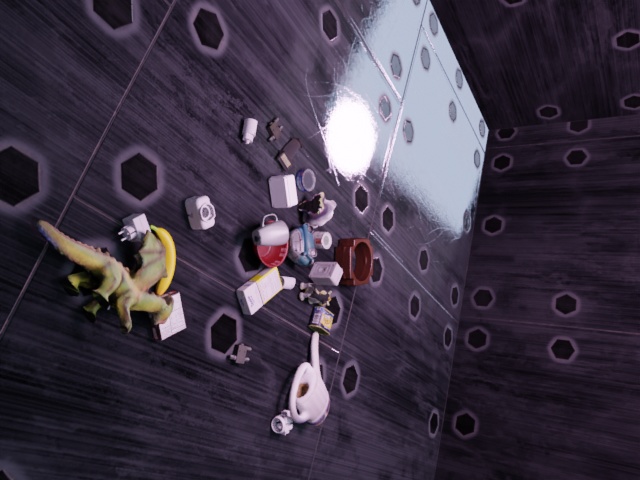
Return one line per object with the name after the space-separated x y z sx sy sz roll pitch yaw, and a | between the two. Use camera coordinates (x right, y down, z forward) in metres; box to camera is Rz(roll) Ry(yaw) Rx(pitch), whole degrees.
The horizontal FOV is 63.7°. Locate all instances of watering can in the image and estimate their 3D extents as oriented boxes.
-0.028 0.540 1.942 0.220 0.103 0.356 64 32 -33 | watering can

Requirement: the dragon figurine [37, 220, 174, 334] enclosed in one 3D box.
-0.487 0.069 1.272 0.248 0.122 0.403 -51 128 -46 | dragon figurine

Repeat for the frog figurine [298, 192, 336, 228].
0.006 -0.100 1.996 0.137 0.124 0.157 -48 147 -2 | frog figurine
